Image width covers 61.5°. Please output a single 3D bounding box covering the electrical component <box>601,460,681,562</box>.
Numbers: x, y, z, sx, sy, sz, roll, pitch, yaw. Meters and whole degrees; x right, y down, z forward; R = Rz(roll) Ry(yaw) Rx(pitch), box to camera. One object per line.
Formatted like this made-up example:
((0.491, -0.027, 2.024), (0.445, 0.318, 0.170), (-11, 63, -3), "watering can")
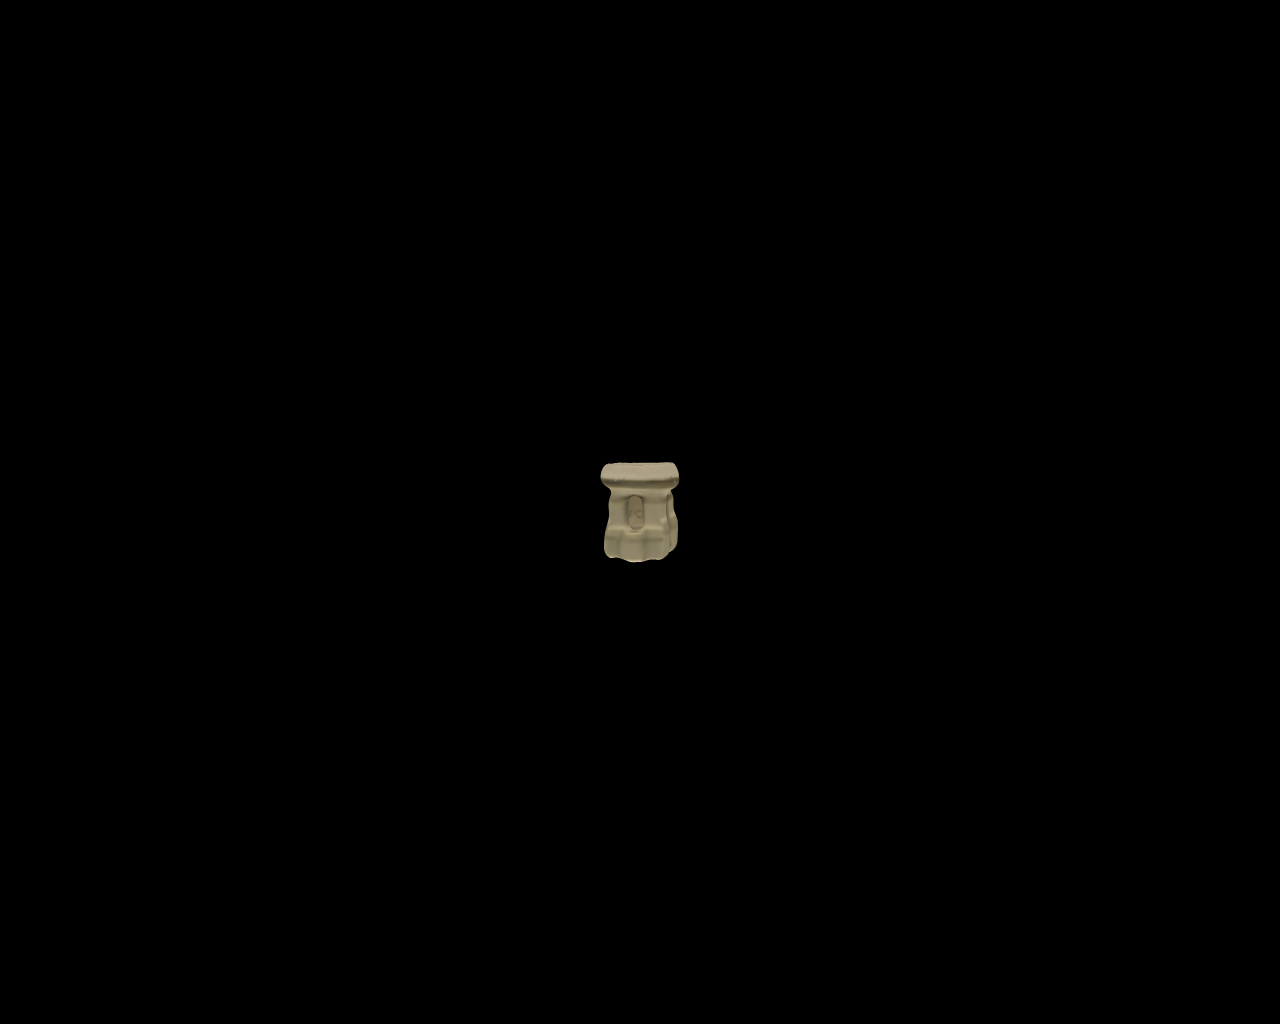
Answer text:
((0.001, -0.003, 0.650), (0.048, 0.055, 0.066), (1, 7, 11), "electrical component")
